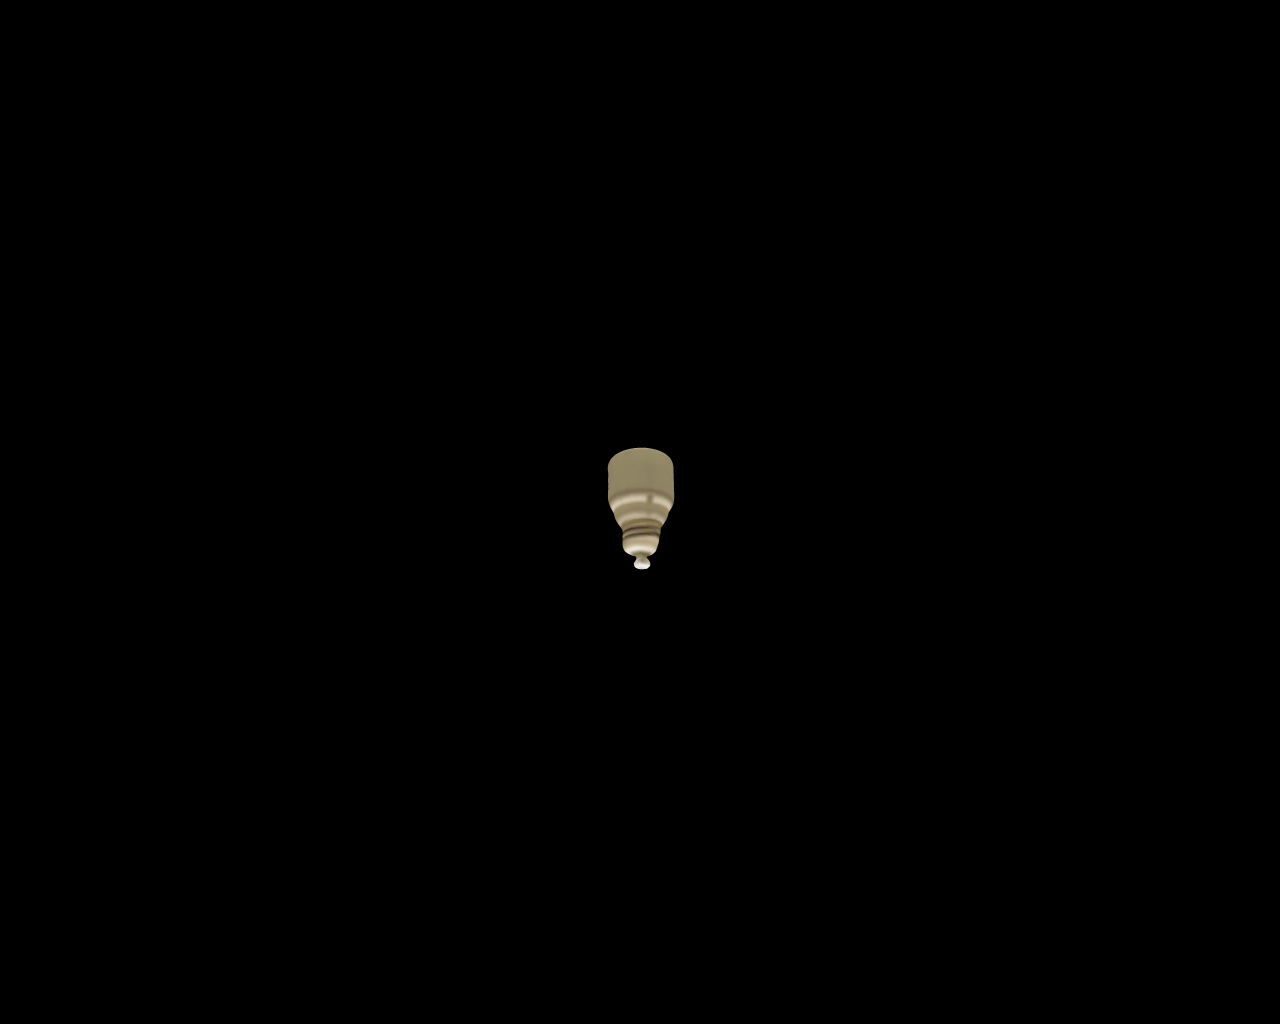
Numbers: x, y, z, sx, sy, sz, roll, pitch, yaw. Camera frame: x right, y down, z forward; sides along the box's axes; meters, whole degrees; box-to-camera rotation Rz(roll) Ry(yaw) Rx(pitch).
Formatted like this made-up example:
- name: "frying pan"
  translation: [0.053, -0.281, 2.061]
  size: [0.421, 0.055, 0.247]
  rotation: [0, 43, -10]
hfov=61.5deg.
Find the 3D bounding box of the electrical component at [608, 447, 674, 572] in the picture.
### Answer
- name: "electrical component"
  translation: [0.001, -0.003, 0.650]
  size: [0.040, 0.078, 0.040]
  rotation: [0, -23, 0]
